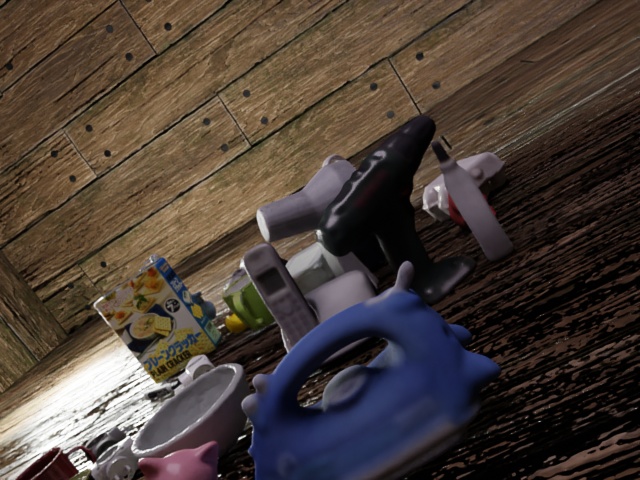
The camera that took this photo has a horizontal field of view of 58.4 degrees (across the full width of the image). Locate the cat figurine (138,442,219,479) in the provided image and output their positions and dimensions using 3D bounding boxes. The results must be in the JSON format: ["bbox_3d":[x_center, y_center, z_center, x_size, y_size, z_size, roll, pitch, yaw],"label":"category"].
[{"bbox_3d":[-0.139,0.249,0.544,0.127,0.118,0.067,-30,12,18],"label":"cat figurine"}]

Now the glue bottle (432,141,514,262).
[{"bbox_3d":[0.194,-0.056,0.757,0.037,0.173,0.078,-31,12,12],"label":"glue bottle"}]

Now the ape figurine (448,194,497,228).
[{"bbox_3d":[0.234,-0.071,0.919,0.076,0.092,0.078,-21,17,47],"label":"ape figurine"}]

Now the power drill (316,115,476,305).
[{"bbox_3d":[0.115,-0.027,0.766,0.230,0.208,0.075,-38,12,-21],"label":"power drill"}]

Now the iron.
[{"bbox_3d":[0.019,0.137,0.512,0.258,0.141,0.118,-33,11,3],"label":"iron"}]

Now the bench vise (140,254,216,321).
[{"bbox_3d":[-0.364,0.152,1.342,0.121,0.220,0.208,-27,13,30],"label":"bench vise"}]

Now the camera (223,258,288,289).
[{"bbox_3d":[-0.135,0.082,1.300,0.143,0.101,0.136,-41,13,-32],"label":"camera"}]

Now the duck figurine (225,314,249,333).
[{"bbox_3d":[-0.166,0.136,1.196,0.077,0.086,0.105,-22,16,47],"label":"duck figurine"}]

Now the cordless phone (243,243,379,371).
[{"bbox_3d":[-0.010,0.070,0.767,0.147,0.185,0.094,-31,12,13],"label":"cordless phone"}]

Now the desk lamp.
[{"bbox_3d":[0.009,0.003,0.928,0.203,0.214,0.117,-37,12,-17],"label":"desk lamp"}]

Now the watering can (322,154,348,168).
[{"bbox_3d":[0.061,-0.092,1.239,0.172,0.194,0.101,-29,12,24],"label":"watering can"}]

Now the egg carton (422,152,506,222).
[{"bbox_3d":[0.257,-0.096,1.021,0.150,0.069,0.107,-38,12,-21],"label":"egg carton"}]

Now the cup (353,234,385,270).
[{"bbox_3d":[0.087,-0.001,1.031,0.117,0.095,0.092,-29,12,22],"label":"cup"}]

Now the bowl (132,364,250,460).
[{"bbox_3d":[-0.149,0.239,0.733,0.167,0.075,0.167,-32,11,7],"label":"bowl"}]
